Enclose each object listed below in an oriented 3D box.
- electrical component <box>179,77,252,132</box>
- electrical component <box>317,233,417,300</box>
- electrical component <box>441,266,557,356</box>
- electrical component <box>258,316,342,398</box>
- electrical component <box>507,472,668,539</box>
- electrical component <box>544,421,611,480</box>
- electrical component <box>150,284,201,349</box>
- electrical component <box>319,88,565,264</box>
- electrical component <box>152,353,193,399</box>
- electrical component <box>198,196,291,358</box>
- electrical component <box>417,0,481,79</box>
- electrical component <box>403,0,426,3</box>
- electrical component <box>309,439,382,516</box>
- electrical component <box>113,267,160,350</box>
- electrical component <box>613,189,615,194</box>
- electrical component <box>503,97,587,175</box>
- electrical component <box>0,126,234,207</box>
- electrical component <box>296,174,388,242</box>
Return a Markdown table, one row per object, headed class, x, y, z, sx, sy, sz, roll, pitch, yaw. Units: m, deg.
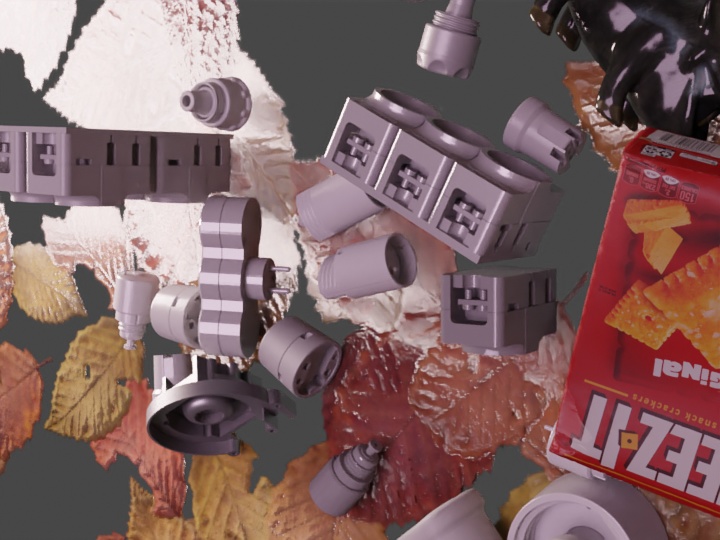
| class | x | y | z | sx | sy | sz | roll | pitch | yaw |
| --- | --- | --- | --- | --- | --- | --- | --- | --- | --- |
| electrical component | -0.127 | -0.143 | 0.920 | 0.048 | 0.062 | 0.048 | 4 | 97 | 35 |
| electrical component | 0.000 | 0.000 | 0.855 | 0.081 | 0.043 | 0.043 | -13 | 87 | 36 |
| electrical component | 0.099 | 0.029 | 0.759 | 0.050 | 0.089 | 0.055 | 3 | 96 | 35 |
| electrical component | -0.051 | 0.071 | 0.892 | 0.047 | 0.055 | 0.055 | 34 | 113 | 32 |
| electrical component | 0.155 | 0.200 | 0.753 | 0.108 | 0.060 | 0.108 | 4 | 97 | 35 |
| electrical component | 0.167 | 0.127 | 0.750 | 0.078 | 0.040 | 0.040 | 19 | 105 | 32 |
| electrical component | -0.154 | 0.040 | 0.962 | 0.047 | 0.055 | 0.055 | 9 | 100 | 38 |
| electrical component | 0.061 | -0.071 | 0.777 | 0.150 | 0.089 | 0.061 | 35 | 113 | 28 |
| electrical component | -0.172 | 0.101 | 0.990 | 0.040 | 0.040 | 0.046 | -7 | 85 | 36 |
| electrical component | -0.095 | 0.007 | 0.919 | 0.074 | 0.052 | 0.138 | 3 | 97 | 14 |
| electrical component | 0.069 | -0.174 | 0.790 | 0.043 | 0.043 | 0.062 | 25 | 107 | 31 |
| electrical component | 0.039 | -0.241 | 0.784 | 0.051 | 0.080 | 0.080 | 42 | 117 | 31 |
| electrical component | -0.009 | 0.167 | 0.879 | 0.040 | 0.040 | 0.078 | 50 | 120 | 21 |
| electrical component | -0.212 | 0.036 | 1.011 | 0.040 | 0.040 | 0.078 | 17 | 104 | 33 |
| electrical component | 0.195 | -0.024 | 0.714 | 0.077 | 0.043 | 0.079 | -32 | 76 | 33 |
| electrical component | 0.131 | -0.094 | 0.757 | 0.046 | 0.040 | 0.040 | 37 | 114 | 21 |
| electrical component | -0.209 | -0.088 | 0.907 | 0.105 | 0.186 | 0.060 | 7 | 98 | 35 |
| electrical component | -0.017 | -0.054 | 0.863 | 0.081 | 0.043 | 0.043 | -25 | 80 | 34 |
